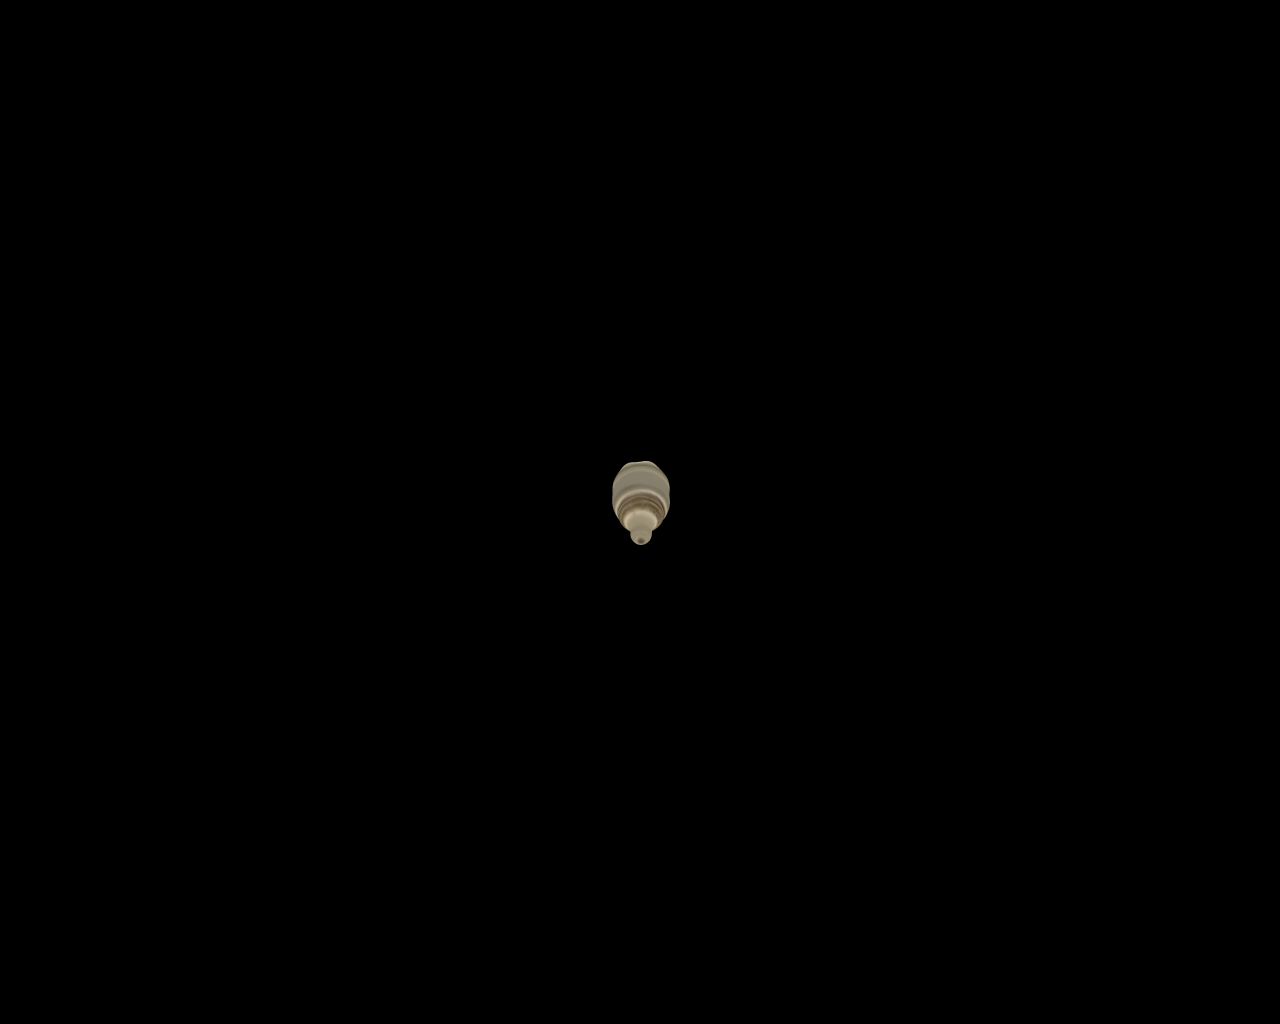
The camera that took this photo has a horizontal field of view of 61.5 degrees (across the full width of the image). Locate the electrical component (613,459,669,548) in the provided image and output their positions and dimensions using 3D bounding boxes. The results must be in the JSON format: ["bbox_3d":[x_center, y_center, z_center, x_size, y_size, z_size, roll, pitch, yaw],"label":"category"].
[{"bbox_3d":[0.001,-0.003,0.650,0.035,0.035,0.061,0,41,0],"label":"electrical component"}]
